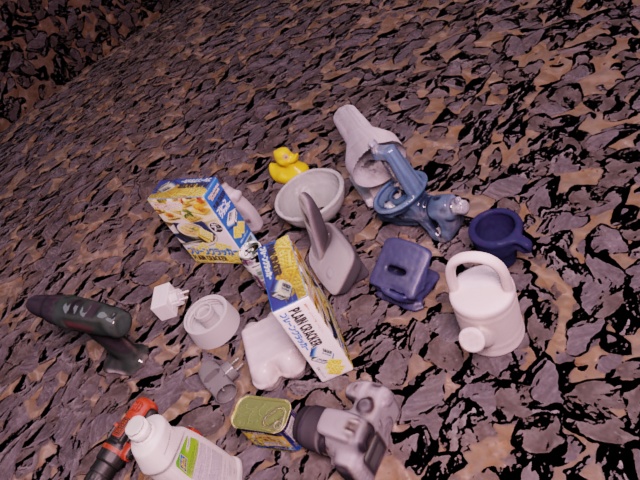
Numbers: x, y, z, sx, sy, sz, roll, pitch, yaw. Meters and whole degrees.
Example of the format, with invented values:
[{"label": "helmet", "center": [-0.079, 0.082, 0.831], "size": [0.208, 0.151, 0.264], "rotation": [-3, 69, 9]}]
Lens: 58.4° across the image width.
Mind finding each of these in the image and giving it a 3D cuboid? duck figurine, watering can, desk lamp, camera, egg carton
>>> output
[{"label": "duck figurine", "center": [-0.088, -0.193, 1.431], "size": [0.104, 0.086, 0.077], "rotation": [0, 48, 29]}, {"label": "watering can", "center": [0.250, 0.093, 0.873], "size": [0.100, 0.195, 0.172], "rotation": [-17, 42, 13]}, {"label": "desk lamp", "center": [0.102, -0.171, 1.206], "size": [0.118, 0.214, 0.202], "rotation": [-29, 41, -1]}, {"label": "camera", "center": [0.032, 0.280, 0.875], "size": [0.136, 0.101, 0.143], "rotation": [6, 52, 33]}, {"label": "egg carton", "center": [-0.083, 0.199, 1.043], "size": [0.107, 0.070, 0.150], "rotation": [-27, 41, 1]}]

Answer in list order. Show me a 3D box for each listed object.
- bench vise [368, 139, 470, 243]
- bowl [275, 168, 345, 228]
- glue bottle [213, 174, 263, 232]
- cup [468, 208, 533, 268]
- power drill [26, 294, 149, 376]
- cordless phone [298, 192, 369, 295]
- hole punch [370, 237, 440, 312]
[{"label": "bench vise", "center": [0.182, -0.106, 1.092], "size": [0.206, 0.220, 0.121], "rotation": [-1, 48, 28]}, {"label": "bowl", "center": [-0.013, -0.081, 1.285], "size": [0.167, 0.075, 0.167], "rotation": [-15, 43, 15]}, {"label": "glue bottle", "center": [-0.199, -0.086, 1.316], "size": [0.078, 0.174, 0.037], "rotation": [-6, 46, 24]}, {"label": "cup", "center": [0.321, 0.010, 0.994], "size": [0.092, 0.095, 0.117], "rotation": [-42, 43, -15]}, {"label": "power drill", "center": [-0.451, 0.186, 1.152], "size": [0.228, 0.209, 0.076], "rotation": [-2, 48, 28]}, {"label": "cordless phone", "center": [0.010, 0.004, 1.101], "size": [0.094, 0.185, 0.147], "rotation": [-34, 41, -7]}, {"label": "hole punch", "center": [0.150, 0.061, 1.039], "size": [0.108, 0.091, 0.101], "rotation": [19, 59, 40]}]
